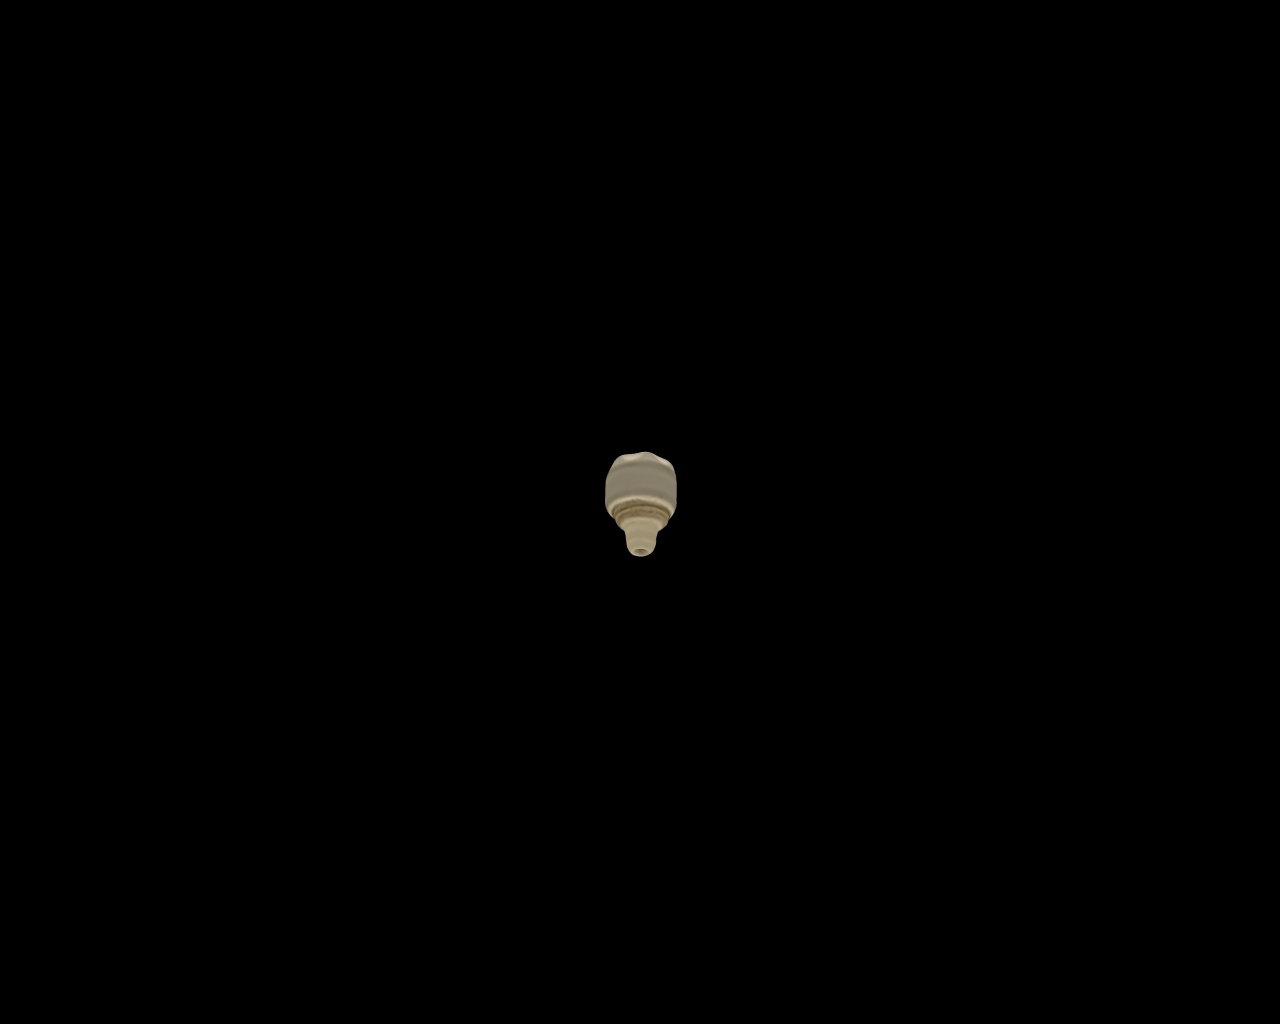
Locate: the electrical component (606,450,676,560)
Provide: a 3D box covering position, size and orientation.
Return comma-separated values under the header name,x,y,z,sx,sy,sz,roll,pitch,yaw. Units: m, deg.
name,x,y,z,sx,sy,sz,roll,pitch,yaw
electrical component,0.001,-0.003,0.650,0.043,0.062,0.043,0,-28,0
